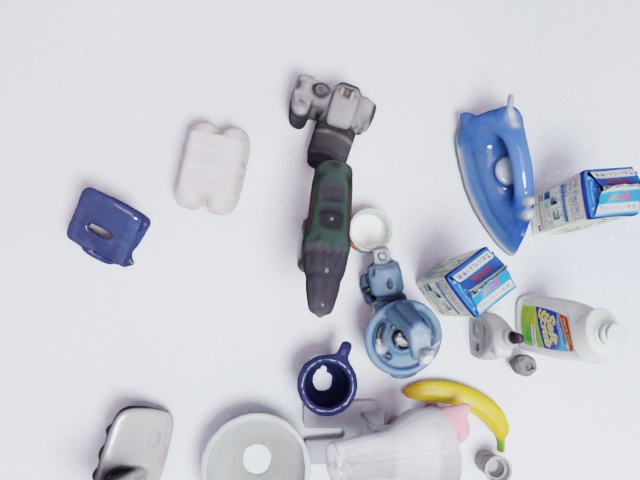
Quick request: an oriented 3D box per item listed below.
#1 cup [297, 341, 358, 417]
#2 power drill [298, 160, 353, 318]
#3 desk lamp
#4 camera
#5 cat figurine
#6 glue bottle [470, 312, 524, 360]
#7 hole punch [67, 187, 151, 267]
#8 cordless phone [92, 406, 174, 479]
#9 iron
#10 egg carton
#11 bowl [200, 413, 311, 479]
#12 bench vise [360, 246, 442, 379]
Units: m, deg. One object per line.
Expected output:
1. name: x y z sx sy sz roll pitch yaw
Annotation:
1. cup: 0.014 0.212 0.904 0.091 0.095 0.118 26 82 0
2. power drill: 0.008 0.003 0.873 0.075 0.208 0.230 6 82 -3
3. desk lamp: 0.081 0.304 0.838 0.203 0.213 0.118 -2 83 -4
4. camera: 0.010 -0.190 0.951 0.143 0.100 0.137 18 82 -2
5. cat figurine: 0.177 0.300 0.894 0.128 0.117 0.067 -23 85 -6
6. glue bottle: 0.277 0.152 0.892 0.037 0.173 0.078 3 83 -3
7. hole punch: -0.337 -0.018 0.909 0.108 0.091 0.101 28 82 0
8. cordless phone: -0.281 0.321 0.823 0.094 0.185 0.148 11 82 -2
9. iron: 0.313 -0.107 0.942 0.118 0.141 0.258 -11 84 -5
10. egg carton: -0.175 -0.118 0.944 0.107 0.069 0.150 10 82 -3
11. bowl: -0.098 0.349 0.889 0.167 0.074 0.167 1 83 -4
12. bench vise: 0.109 0.116 0.860 0.121 0.219 0.207 -31 86 -7
